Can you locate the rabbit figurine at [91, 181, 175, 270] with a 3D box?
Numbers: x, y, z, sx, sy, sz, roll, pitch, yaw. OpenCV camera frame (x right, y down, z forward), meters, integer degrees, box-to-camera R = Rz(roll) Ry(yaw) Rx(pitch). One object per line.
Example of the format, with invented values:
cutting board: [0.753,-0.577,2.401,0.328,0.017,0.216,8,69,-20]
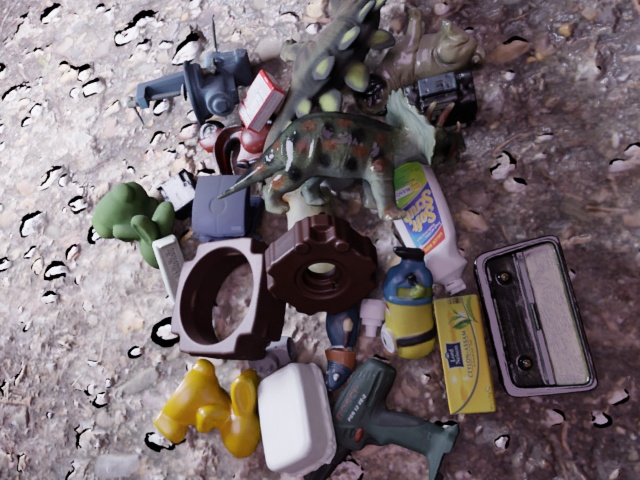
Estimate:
rabbit figurine: [-0.328,-0.027,1.026,0.170,0.121,0.159,52,141,-3]

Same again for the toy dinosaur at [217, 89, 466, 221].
toy dinosaur: [0.025,-0.135,0.830,0.405,0.131,0.192,3,103,7]

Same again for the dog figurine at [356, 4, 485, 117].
dog figurine: [0.172,-0.285,0.945,0.172,0.121,0.190,32,103,24]

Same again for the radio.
radio: [0.320,0.118,0.818,0.131,0.073,0.229,-13,75,14]

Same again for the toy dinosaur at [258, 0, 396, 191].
toy dinosaur: [0.007,-0.301,0.933,0.471,0.105,0.199,-57,33,10]

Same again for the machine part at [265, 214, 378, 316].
machine part: [0.003,0.046,0.832,0.179,0.179,0.056,-19,40,13]

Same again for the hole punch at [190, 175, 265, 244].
hole punch: [-0.172,-0.056,0.978,0.142,0.092,0.116,2,56,14]

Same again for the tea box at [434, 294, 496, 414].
tea box: [0.223,0.173,0.825,0.068,0.098,0.169,-9,78,16]

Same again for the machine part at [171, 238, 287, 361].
machine part: [-0.154,0.104,0.932,0.201,0.087,0.201,-7,66,34]

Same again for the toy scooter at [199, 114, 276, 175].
toy scooter: [-0.150,-0.166,1.022,0.184,0.075,0.135,-3,77,20]

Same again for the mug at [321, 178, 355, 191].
mug: [0.028,-0.142,0.944,0.110,0.107,0.081,-27,74,14]

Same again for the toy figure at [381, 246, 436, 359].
toy figure: [0.143,0.101,0.850,0.089,0.082,0.180,9,102,26]

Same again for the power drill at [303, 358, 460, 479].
power drill: [0.102,0.321,0.848,0.208,0.086,0.232,20,84,27]

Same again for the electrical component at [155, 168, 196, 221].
electrical component: [-0.262,-0.072,1.052,0.075,0.047,0.119,-32,70,9]

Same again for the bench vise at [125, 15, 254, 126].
bench vise: [-0.248,-0.298,1.025,0.241,0.128,0.224,-13,54,-2]

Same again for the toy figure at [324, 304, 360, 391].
toy figure: [0.036,0.173,0.900,0.058,0.064,0.154,1,78,10]

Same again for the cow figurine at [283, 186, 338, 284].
cow figurine: [-0.002,-0.003,0.941,0.127,0.085,0.195,-11,75,21]

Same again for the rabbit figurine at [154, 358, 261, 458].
rabbit figurine: [-0.168,0.293,0.927,0.173,0.122,0.162,39,87,4]

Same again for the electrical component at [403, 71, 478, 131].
electrical component: [0.202,-0.227,0.894,0.115,0.134,0.058,-11,76,13]
